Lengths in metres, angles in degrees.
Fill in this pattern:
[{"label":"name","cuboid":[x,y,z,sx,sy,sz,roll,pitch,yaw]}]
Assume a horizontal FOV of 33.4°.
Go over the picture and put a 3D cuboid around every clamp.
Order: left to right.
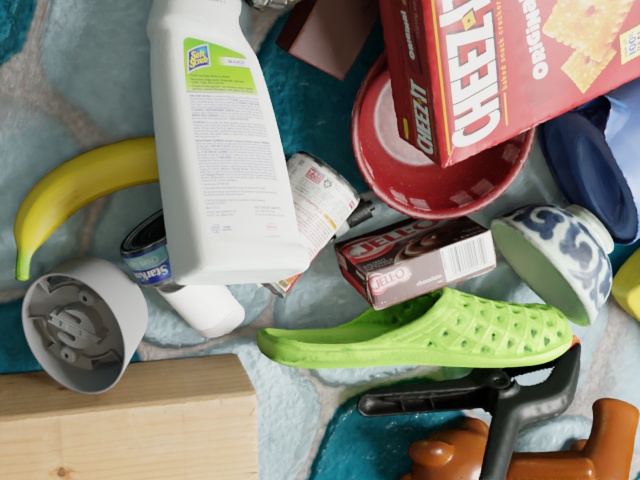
[{"label":"clamp","cuboid":[0.148,0.136,0.944,0.209,0.165,0.036,-30,129,-34]}]

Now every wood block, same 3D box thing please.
[{"label":"wood block","cuboid":[-0.160,0.158,0.871,0.205,0.090,0.091,-4,107,-15]}]

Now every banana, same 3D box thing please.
[{"label":"banana","cuboid":[-0.161,-0.042,0.837,0.197,0.037,0.069,-28,96,-7]}]

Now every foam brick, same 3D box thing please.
[{"label":"foam brick","cuboid":[0.009,-0.173,0.843,0.053,0.051,0.078,27,97,-21]}]

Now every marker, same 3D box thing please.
[{"label":"marker","cuboid":[-0.006,0.001,0.905,0.121,0.020,0.020,-32,111,-5]}]

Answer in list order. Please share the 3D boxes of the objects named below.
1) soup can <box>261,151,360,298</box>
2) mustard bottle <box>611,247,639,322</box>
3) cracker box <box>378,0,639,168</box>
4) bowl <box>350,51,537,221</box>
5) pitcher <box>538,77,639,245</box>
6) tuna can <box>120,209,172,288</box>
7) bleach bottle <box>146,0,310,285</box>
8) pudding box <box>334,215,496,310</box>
[{"label":"soup can","cuboid":[-0.024,-0.013,0.863,0.068,0.069,0.102,42,81,-22]},{"label":"mustard bottle","cuboid":[0.362,0.080,1.008,0.096,0.058,0.191,-44,112,-2]},{"label":"cracker box","cuboid":[0.154,-0.170,0.788,0.213,0.072,0.164,-26,129,-17]},{"label":"bowl","cuboid":[0.095,-0.100,0.885,0.162,0.055,0.162,-4,106,-14]},{"label":"pitcher","cuboid":[0.321,-0.103,0.918,0.242,0.149,0.145,-30,96,-9]},{"label":"tuna can","cuboid":[-0.114,-0.001,0.840,0.086,0.086,0.033,-33,110,-5]},{"label":"bleach bottle","cuboid":[-0.074,-0.095,0.796,0.102,0.068,0.251,0,77,-33]},{"label":"pudding box","cuboid":[0.078,0.013,0.894,0.113,0.090,0.039,-17,111,-11]}]
